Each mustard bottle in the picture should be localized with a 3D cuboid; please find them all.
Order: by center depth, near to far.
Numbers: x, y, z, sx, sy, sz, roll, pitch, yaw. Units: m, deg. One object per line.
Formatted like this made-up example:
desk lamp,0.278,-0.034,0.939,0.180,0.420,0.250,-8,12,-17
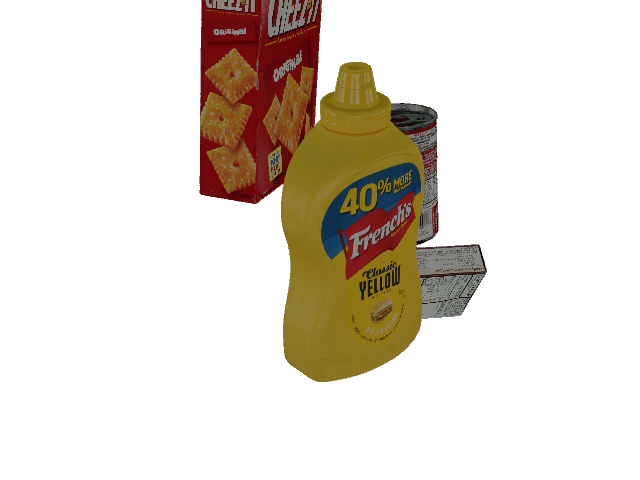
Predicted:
mustard bottle,0.021,-0.014,0.643,0.096,0.192,0.058,-21,34,-32

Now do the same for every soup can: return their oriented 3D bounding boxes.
soup can,0.062,-0.053,0.867,0.068,0.102,0.068,-3,23,1

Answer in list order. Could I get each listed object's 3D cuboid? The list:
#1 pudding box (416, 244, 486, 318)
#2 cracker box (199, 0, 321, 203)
pudding box,0.101,0.044,1.078,0.113,0.039,0.090,-4,-33,-15
cracker box,-0.056,-0.162,1.065,0.072,0.214,0.164,11,21,17
